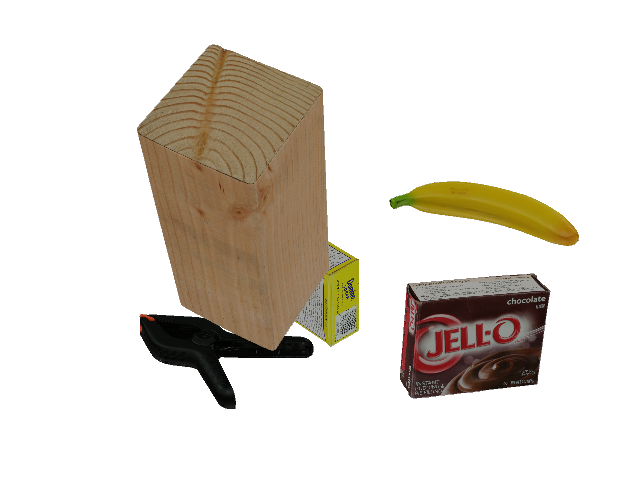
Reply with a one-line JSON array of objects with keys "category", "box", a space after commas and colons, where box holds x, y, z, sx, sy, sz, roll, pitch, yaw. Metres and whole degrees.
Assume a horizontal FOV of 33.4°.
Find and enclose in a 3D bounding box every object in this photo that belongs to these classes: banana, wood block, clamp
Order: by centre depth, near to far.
[{"category": "wood block", "box": [-0.054, -0.023, 0.755, 0.090, 0.090, 0.206, 25, -30, 18]}, {"category": "banana", "box": [0.175, -0.030, 1.110, 0.198, 0.037, 0.069, 11, 39, 23]}, {"category": "clamp", "box": [-0.135, 0.131, 1.245, 0.210, 0.036, 0.164, 13, 24, 23]}]

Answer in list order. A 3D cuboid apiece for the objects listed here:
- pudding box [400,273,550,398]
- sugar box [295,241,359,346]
[{"category": "pudding box", "box": [0.123, 0.076, 0.863, 0.113, 0.090, 0.039, -6, 28, -14]}, {"category": "sugar box", "box": [-0.035, 0.025, 1.087, 0.048, 0.093, 0.176, -26, 42, -31]}]
